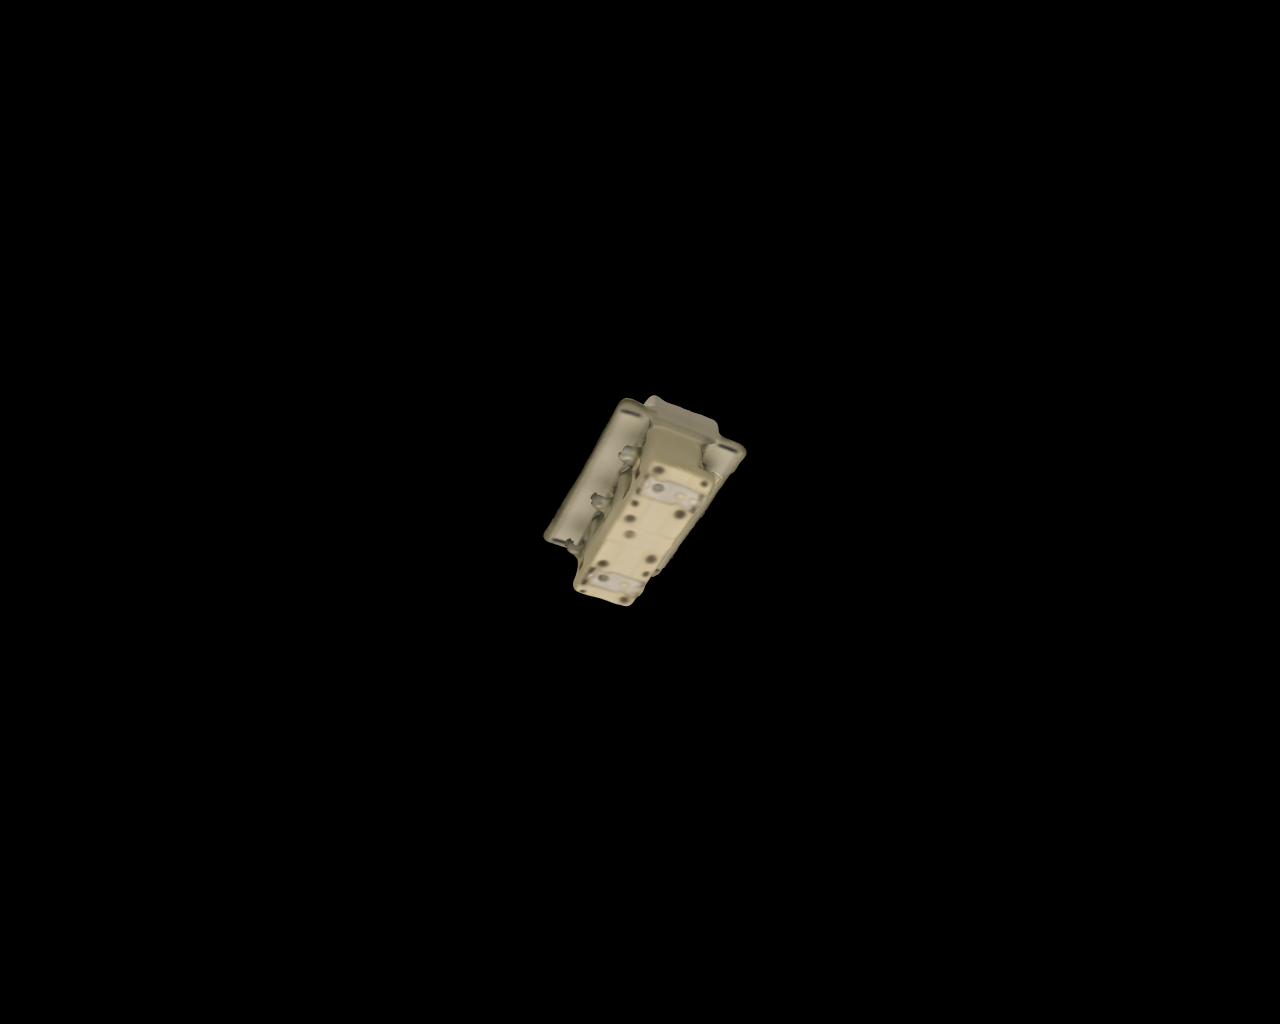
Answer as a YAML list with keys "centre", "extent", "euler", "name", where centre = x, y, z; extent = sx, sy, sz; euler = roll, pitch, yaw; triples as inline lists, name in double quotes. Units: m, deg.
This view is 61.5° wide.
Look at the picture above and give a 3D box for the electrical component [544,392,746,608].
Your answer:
- centre: [0.001, -0.003, 0.650]
  extent: [0.079, 0.063, 0.121]
  euler: [20, -50, -17]
  name: "electrical component"
